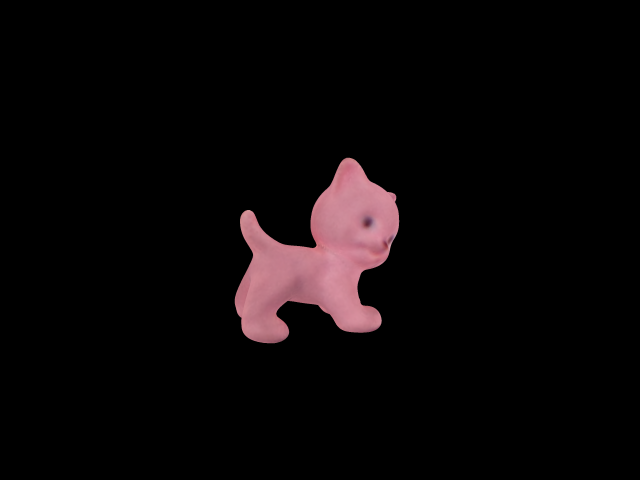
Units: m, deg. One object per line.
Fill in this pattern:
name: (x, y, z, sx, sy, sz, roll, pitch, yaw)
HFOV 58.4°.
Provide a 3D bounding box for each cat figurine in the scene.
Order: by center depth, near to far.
cat figurine: (0.004, 0.001, 0.400, 0.128, 0.118, 0.067, -4, 12, -19)
